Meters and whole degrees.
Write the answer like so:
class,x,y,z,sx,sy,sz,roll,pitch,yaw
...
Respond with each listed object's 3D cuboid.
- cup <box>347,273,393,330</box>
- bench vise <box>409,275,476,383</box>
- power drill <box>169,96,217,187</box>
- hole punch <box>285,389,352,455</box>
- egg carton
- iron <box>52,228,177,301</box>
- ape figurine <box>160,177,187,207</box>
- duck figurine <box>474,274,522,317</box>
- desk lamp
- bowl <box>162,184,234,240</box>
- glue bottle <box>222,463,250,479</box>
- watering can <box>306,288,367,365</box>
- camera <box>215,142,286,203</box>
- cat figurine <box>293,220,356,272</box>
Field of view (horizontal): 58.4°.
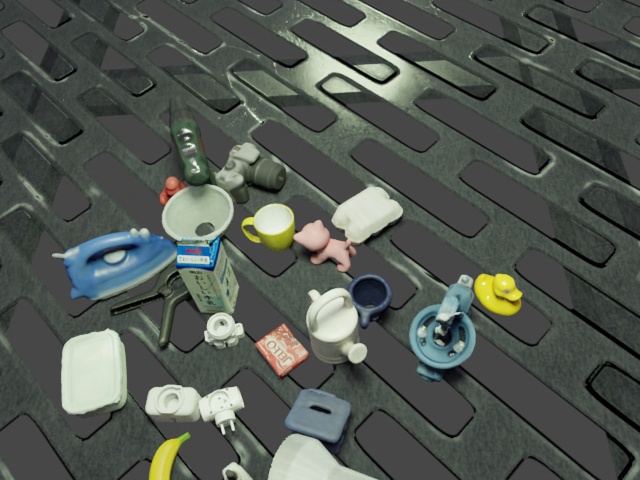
class,x,y,z,sx,sy,sz,roll,pitch,yaw
cup,0.100,0.139,1.164,0.091,0.095,0.118,6,57,10
bench vise,0.232,0.140,1.075,0.121,0.220,0.207,5,57,9
power drill,-0.300,-0.197,1.361,0.075,0.209,0.229,-19,56,-7
hole punch,-0.003,0.325,1.051,0.108,0.091,0.101,13,58,14
egg carton,0.107,-0.056,1.310,0.150,0.069,0.107,-33,59,-16
iron,-0.445,0.029,1.263,0.258,0.141,0.118,-23,57,-10
ape figurine,-0.349,-0.116,1.381,0.077,0.092,0.076,7,57,10
duck figurine,0.367,0.099,1.170,0.078,0.086,0.104,-40,61,-19
desk lamp,0.031,0.409,0.917,0.202,0.214,0.118,15,59,15
bowl,-0.277,-0.045,1.337,0.167,0.075,0.167,-3,56,4
glue bottle,-0.135,0.407,0.958,0.037,0.173,0.078,-35,60,-17
watering can,0.030,0.160,1.096,0.172,0.194,0.101,29,63,23
camera,-0.162,-0.164,1.390,0.136,0.101,0.143,21,60,18
cat figurine,0.011,0.004,1.249,0.127,0.118,0.067,12,58,14
